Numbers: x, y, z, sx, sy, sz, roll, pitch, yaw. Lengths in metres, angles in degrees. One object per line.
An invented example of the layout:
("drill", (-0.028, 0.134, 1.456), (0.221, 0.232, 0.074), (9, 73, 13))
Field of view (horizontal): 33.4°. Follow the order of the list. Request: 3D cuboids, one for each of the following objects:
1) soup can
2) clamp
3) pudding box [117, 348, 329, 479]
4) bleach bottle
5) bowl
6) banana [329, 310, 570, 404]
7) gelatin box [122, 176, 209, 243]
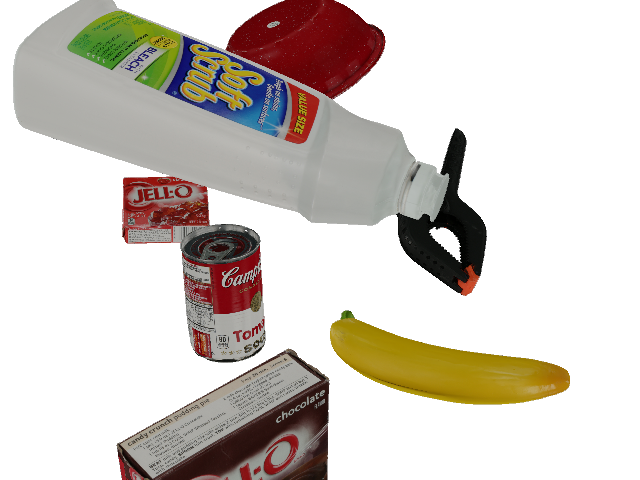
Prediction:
("soup can", (-0.083, 0.046, 0.924), (0.068, 0.102, 0.068), (-2, 27, 1))
("clamp", (0.105, -0.033, 1.125), (0.164, 0.210, 0.036), (-6, -36, -15))
("pudding box", (-0.048, 0.120, 0.559), (0.113, 0.090, 0.039), (-29, 46, -33))
("bleach bottle", (-0.046, -0.068, 0.618), (0.251, 0.068, 0.102), (20, 37, 14))
("bowl", (-0.028, -0.167, 0.930), (0.162, 0.055, 0.162), (-21, 31, 13))
("banana", (0.077, 0.085, 0.772), (0.198, 0.037, 0.069), (15, 37, 34))
("gelatin box", (-0.162, -0.033, 1.115), (0.089, 0.073, 0.030), (-1, -42, -8))
